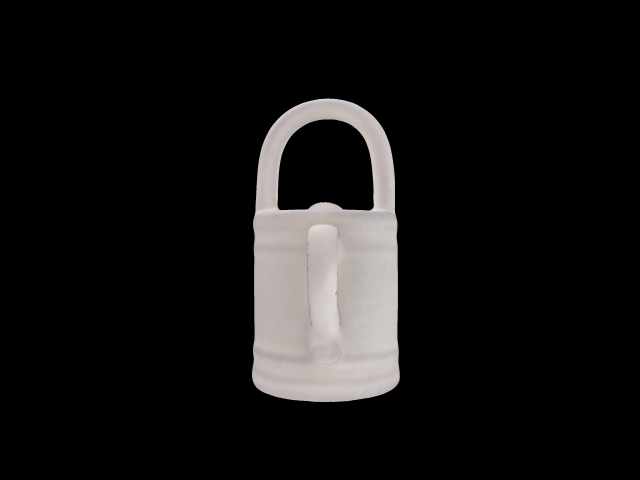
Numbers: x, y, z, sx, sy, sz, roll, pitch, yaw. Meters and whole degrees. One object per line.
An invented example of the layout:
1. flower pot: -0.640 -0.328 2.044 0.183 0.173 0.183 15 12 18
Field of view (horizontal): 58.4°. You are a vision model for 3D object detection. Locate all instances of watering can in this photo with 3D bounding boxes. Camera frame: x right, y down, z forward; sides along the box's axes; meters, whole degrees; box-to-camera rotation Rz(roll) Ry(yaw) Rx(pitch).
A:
1. watering can: 0.001 0.001 0.400 0.101 0.194 0.172 0 0 -21
